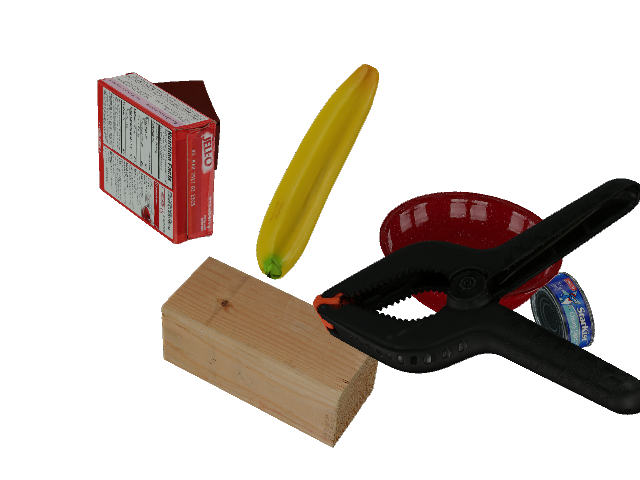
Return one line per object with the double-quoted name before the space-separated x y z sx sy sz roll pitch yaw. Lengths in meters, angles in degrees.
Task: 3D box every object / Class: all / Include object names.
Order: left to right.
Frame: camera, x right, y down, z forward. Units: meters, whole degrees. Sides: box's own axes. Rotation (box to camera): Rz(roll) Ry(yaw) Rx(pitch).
"gelatin box" -0.096 -0.049 0.625 0.030 0.073 0.089 -20 37 -36
"foam brick" -0.126 -0.105 0.974 0.053 0.051 0.078 -5 38 -17
"wood block" -0.052 0.111 1.093 0.206 0.090 0.090 25 48 19
"banana" -0.005 -0.044 0.806 0.037 0.197 0.070 33 -27 -20
"bowl" 0.131 0.021 0.952 0.162 0.055 0.162 2 36 -2
"clamp" 0.100 0.029 0.652 0.210 0.164 0.036 -1 -42 25
"tuna can" 0.261 0.079 1.159 0.033 0.086 0.086 -17 3 -10
